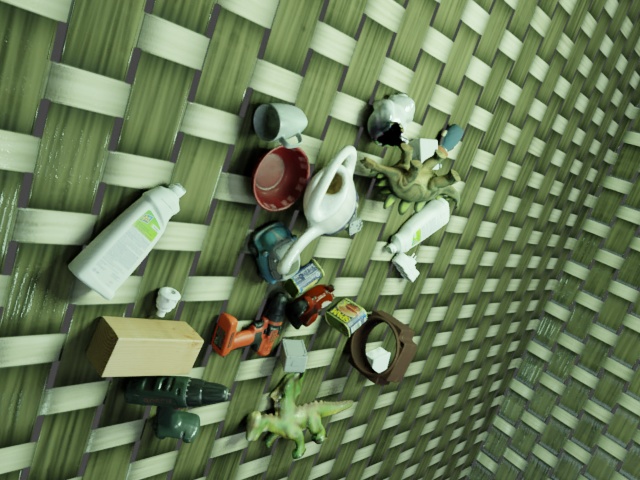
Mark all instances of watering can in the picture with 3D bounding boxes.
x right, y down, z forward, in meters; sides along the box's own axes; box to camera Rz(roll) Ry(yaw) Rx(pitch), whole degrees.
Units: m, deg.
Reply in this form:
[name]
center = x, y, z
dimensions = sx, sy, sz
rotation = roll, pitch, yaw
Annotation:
[watering can]
center = 0.004, -0.062, 1.241
dimensions = 0.104, 0.350, 0.222
rotation = 25, -8, 17

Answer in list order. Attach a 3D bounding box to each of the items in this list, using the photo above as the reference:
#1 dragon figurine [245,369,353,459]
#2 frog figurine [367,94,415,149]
[dragon figurine]
center = -0.058, 0.506, 1.568
dimensions = 0.415, 0.238, 0.123
rotation = -23, 29, -37
[frog figurine]
center = 0.188, -0.327, 1.362
dimensions = 0.121, 0.163, 0.135
rotation = -18, -38, 36
